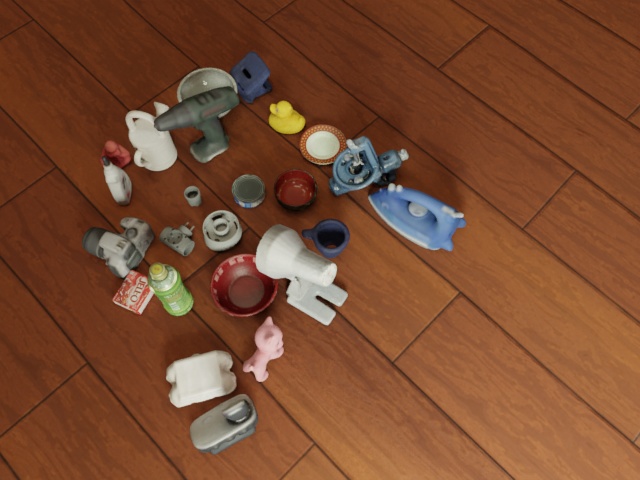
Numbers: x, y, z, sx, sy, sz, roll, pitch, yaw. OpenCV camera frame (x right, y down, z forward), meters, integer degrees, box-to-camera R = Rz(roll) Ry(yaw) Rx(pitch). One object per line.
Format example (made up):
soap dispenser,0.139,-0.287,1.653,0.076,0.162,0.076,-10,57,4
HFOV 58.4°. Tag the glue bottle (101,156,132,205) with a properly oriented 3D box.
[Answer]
glue bottle,-0.516,-0.159,1.439,0.037,0.173,0.078,-6,65,-3

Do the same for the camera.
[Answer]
camera,-0.503,0.001,1.405,0.136,0.101,0.143,22,67,9

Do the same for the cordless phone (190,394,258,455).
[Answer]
cordless phone,-0.205,0.375,1.191,0.148,0.185,0.094,-30,69,-14

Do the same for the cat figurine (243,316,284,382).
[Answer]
cat figurine,-0.125,0.243,1.290,0.067,0.118,0.128,27,68,11

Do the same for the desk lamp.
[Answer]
desk lamp,-0.037,0.076,1.316,0.203,0.213,0.118,29,68,12

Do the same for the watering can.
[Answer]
watering can,-0.441,-0.278,1.483,0.101,0.194,0.173,-5,65,-3

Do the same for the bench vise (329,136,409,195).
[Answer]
bench vise,0.120,-0.211,1.447,0.208,0.220,0.121,-34,70,-15

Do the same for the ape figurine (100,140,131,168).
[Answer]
ape figurine,-0.545,-0.229,1.515,0.078,0.092,0.076,-7,65,-4

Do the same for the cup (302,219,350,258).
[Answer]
cup,0.013,0.005,1.414,0.117,0.095,0.092,7,65,3

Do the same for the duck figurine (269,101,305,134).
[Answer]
duck figurine,-0.092,-0.346,1.579,0.104,0.086,0.077,16,66,7

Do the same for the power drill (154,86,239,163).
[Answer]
power drill,-0.308,-0.297,1.486,0.230,0.208,0.075,-37,71,-16

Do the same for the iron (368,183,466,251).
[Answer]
iron,0.239,-0.082,1.432,0.258,0.141,0.119,27,68,11

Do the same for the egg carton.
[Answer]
egg carton,-0.266,0.309,1.284,0.150,0.069,0.107,-15,66,-7

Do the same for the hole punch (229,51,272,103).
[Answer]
hole punch,-0.198,-0.465,1.630,0.101,0.091,0.108,-32,69,-14

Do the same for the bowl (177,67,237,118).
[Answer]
bowl,-0.310,-0.396,1.605,0.167,0.075,0.167,0,65,-1
